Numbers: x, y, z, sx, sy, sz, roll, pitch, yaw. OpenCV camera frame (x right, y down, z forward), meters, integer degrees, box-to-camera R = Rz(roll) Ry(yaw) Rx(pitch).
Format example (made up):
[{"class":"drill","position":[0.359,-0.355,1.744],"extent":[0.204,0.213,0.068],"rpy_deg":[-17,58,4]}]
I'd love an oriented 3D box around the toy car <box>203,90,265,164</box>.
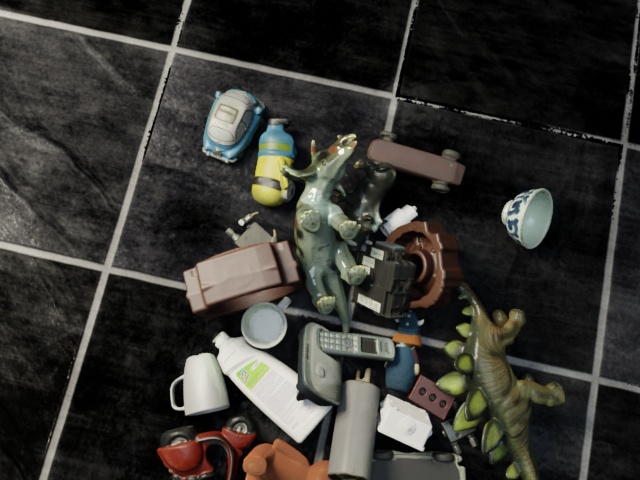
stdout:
[{"class":"toy car","position":[-0.185,-0.245,1.103],"extent":[0.109,0.103,0.161],"rpy_deg":[23,78,5]}]

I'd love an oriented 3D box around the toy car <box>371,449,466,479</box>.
[{"class":"toy car","position":[0.170,0.431,0.999],"extent":[0.202,0.056,0.073],"rpy_deg":[2,73,-1]}]

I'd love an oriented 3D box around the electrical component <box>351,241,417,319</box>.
[{"class":"electrical component","position":[0.121,0.071,1.019],"extent":[0.058,0.115,0.134],"rpy_deg":[3,101,-35]}]

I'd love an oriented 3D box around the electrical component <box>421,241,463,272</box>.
[{"class":"electrical component","position":[0.240,0.061,1.067],"extent":[0.075,0.048,0.119],"rpy_deg":[0,76,-14]}]

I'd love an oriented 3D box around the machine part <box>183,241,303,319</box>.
[{"class":"machine part","position":[-0.137,0.074,0.990],"extent":[0.201,0.201,0.087],"rpy_deg":[-15,77,-3]}]

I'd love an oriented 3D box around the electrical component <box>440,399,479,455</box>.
[{"class":"electrical component","position":[0.262,0.357,1.029],"extent":[0.063,0.021,0.094],"rpy_deg":[-24,80,-5]}]

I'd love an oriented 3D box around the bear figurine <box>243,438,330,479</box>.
[{"class":"bear figurine","position":[-0.039,0.438,0.961],"extent":[0.196,0.132,0.120],"rpy_deg":[15,94,8]}]

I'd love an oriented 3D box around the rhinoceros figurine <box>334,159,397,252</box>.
[{"class":"rhinoceros figurine","position":[0.093,-0.068,1.065],"extent":[0.112,0.073,0.190],"rpy_deg":[36,111,33]}]

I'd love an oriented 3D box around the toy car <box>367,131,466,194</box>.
[{"class":"toy car","position":[0.197,-0.159,1.113],"extent":[0.202,0.053,0.089],"rpy_deg":[17,84,7]}]

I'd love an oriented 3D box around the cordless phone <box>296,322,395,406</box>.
[{"class":"cordless phone","position":[0.048,0.231,0.979],"extent":[0.184,0.088,0.147],"rpy_deg":[5,45,-4]}]

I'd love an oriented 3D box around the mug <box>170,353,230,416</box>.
[{"class":"mug","position":[-0.230,0.274,1.020],"extent":[0.110,0.080,0.107],"rpy_deg":[-14,70,11]}]

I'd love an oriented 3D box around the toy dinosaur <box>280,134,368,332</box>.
[{"class":"toy dinosaur","position":[0.003,0.001,1.027],"extent":[0.131,0.192,0.404],"rpy_deg":[-8,121,-12]}]

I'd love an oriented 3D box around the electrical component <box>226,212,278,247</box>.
[{"class":"electrical component","position":[-0.132,-0.006,1.085],"extent":[0.078,0.045,0.102],"rpy_deg":[-41,82,-9]}]

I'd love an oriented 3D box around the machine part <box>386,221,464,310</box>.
[{"class":"machine part","position":[0.191,0.050,1.020],"extent":[0.056,0.179,0.179],"rpy_deg":[3,77,-35]}]

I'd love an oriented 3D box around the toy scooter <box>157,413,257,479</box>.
[{"class":"toy scooter","position":[-0.203,0.405,0.992],"extent":[0.184,0.075,0.135],"rpy_deg":[-10,80,-7]}]

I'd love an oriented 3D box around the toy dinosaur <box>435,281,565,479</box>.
[{"class":"toy dinosaur","position":[0.329,0.288,0.981],"extent":[0.199,0.105,0.471],"rpy_deg":[-18,76,-18]}]

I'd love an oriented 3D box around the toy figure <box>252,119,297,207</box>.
[{"class":"toy figure","position":[-0.093,-0.156,1.098],"extent":[0.089,0.082,0.180],"rpy_deg":[-2,86,19]}]

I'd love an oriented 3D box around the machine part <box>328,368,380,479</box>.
[{"class":"machine part","position":[0.063,0.346,0.971],"extent":[0.079,0.079,0.243],"rpy_deg":[11,55,2]}]

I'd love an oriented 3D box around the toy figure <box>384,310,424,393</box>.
[{"class":"toy figure","position":[0.163,0.214,1.040],"extent":[0.064,0.058,0.154],"rpy_deg":[15,74,-3]}]
